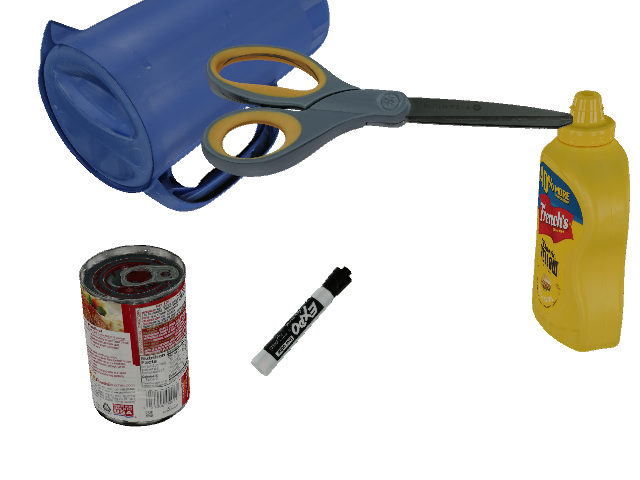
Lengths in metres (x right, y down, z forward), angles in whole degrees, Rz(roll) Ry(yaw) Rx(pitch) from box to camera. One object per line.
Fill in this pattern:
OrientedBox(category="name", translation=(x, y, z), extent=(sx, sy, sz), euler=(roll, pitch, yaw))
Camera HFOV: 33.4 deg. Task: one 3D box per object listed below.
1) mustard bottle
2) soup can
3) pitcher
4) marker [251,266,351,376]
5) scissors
OrientedBox(category="mustard bottle", translation=(0.196, -0.019, 0.803), extent=(0.058, 0.192, 0.096), euler=(-7, 26, -8))
OrientedBox(category="soup can", translation=(-0.121, 0.064, 0.708), extent=(0.068, 0.102, 0.068), euler=(1, 30, -1))
OrientedBox(category="pitcher", translation=(-0.099, -0.146, 0.898), extent=(0.145, 0.149, 0.242), euler=(26, 50, 32))
OrientedBox(category="marker", translation=(-0.014, 0.069, 0.941), extent=(0.020, 0.121, 0.020), euler=(38, -17, 14))
OrientedBox(category="scissors", translation=(0.024, -0.058, 0.570), extent=(0.202, 0.096, 0.016), euler=(18, -30, 16))
